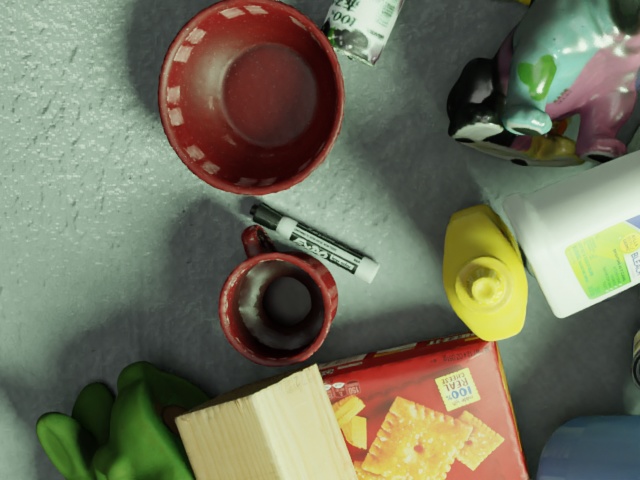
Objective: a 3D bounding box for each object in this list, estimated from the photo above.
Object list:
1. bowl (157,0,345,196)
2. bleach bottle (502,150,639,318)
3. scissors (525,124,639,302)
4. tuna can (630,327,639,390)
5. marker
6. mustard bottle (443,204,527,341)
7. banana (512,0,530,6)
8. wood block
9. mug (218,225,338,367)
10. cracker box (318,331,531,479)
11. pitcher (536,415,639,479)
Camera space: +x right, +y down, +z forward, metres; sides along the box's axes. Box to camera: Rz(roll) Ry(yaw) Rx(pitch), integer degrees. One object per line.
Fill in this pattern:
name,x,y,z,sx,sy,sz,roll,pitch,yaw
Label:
bowl,-0.051,-0.119,0.887,0.162,0.055,0.162,3,100,16
bleach bottle,0.263,-0.037,0.751,0.251,0.068,0.102,-26,132,10
scissors,0.253,-0.033,0.867,0.096,0.016,0.202,44,101,3
tuna can,0.289,0.094,0.840,0.086,0.033,0.086,10,136,9
marker,-0.006,0.001,0.914,0.121,0.020,0.020,28,99,7
mustard bottle,0.125,0.025,0.805,0.058,0.191,0.096,-15,92,11
banana,0.218,-0.257,0.843,0.069,0.037,0.198,38,100,3
wood block,-0.024,0.215,0.841,0.091,0.090,0.206,-21,88,34
mug,-0.035,0.042,0.890,0.093,0.081,0.117,-26,90,11
cracker box,0.090,0.195,0.886,0.164,0.072,0.214,-13,93,12
pitcher,0.282,0.176,0.773,0.243,0.149,0.145,-10,93,55
